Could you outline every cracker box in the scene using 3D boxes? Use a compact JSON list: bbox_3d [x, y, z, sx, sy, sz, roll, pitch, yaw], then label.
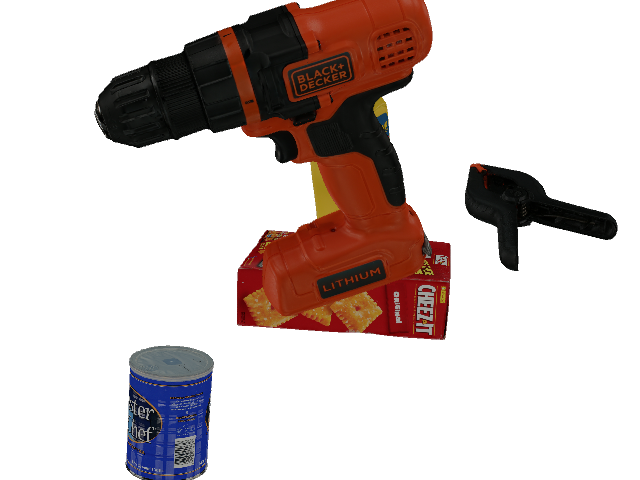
[{"bbox_3d":[0.030,0.046,1.140,0.214,0.072,0.164,4,15,6],"label":"cracker box"}]

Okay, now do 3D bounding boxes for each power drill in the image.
[{"bbox_3d":[-0.017,-0.042,0.611,0.184,0.187,0.057,-17,43,-2],"label":"power drill"}]

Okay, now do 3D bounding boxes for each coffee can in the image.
[{"bbox_3d":[-0.187,0.213,1.317,0.103,0.140,0.103,4,15,-1],"label":"coffee can"}]

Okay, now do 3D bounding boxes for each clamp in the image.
[{"bbox_3d":[0.203,-0.031,1.037,0.120,0.039,0.171,-7,34,-13],"label":"clamp"}]

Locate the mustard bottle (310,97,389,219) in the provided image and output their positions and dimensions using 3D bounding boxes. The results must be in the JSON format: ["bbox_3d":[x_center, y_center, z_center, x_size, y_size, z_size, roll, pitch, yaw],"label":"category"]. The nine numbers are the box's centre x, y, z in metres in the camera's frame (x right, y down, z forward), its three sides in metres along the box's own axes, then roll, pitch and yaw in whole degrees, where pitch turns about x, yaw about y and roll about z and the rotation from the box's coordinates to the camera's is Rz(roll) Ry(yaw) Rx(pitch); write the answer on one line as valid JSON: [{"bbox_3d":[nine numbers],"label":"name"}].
[{"bbox_3d":[0.027,-0.062,0.871,0.058,0.191,0.096,6,25,28],"label":"mustard bottle"}]
